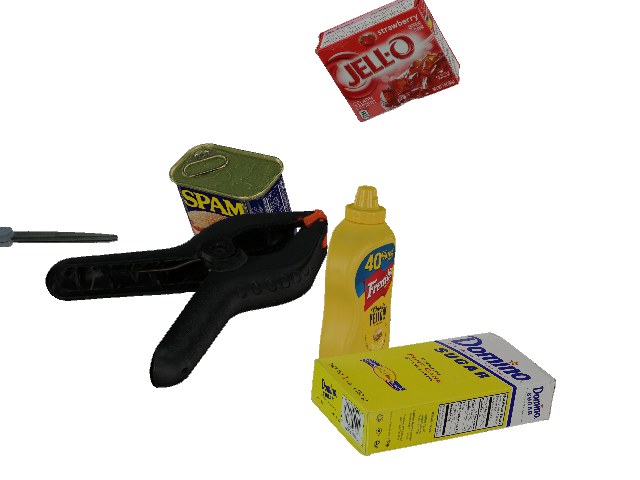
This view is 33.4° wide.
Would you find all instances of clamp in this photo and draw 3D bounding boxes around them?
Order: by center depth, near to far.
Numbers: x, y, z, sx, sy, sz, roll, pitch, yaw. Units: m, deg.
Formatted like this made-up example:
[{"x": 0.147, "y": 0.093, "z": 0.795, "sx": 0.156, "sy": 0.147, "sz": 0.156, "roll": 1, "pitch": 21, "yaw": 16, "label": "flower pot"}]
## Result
[{"x": -0.057, "y": 0.026, "z": 0.611, "sx": 0.171, "sy": 0.039, "sz": 0.120, "roll": -19, "pitch": 44, "yaw": -27, "label": "clamp"}]

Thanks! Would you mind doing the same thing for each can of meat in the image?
[{"x": -0.074, "y": -0.030, "z": 0.942, "sx": 0.102, "sy": 0.084, "sz": 0.057, "roll": 14, "pitch": 48, "yaw": 30, "label": "can of meat"}]

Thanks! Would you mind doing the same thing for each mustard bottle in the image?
[{"x": 0.040, "y": 0.039, "z": 1.087, "sx": 0.058, "sy": 0.192, "sz": 0.096, "roll": 13, "pitch": 17, "yaw": 32, "label": "mustard bottle"}]

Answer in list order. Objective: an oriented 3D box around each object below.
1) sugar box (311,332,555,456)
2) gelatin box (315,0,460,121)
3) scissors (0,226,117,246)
[{"x": 0.091, "y": 0.120, "z": 0.864, "sx": 0.176, "sy": 0.048, "sz": 0.093, "roll": -9, "pitch": 26, "yaw": -25, "label": "sugar box"}, {"x": 0.052, "y": -0.138, "z": 0.815, "sx": 0.089, "sy": 0.073, "sz": 0.030, "roll": -19, "pitch": 35, "yaw": 25, "label": "gelatin box"}, {"x": -0.278, "y": 0.003, "z": 0.879, "sx": 0.202, "sy": 0.016, "sz": 0.096, "roll": 7, "pitch": 24, "yaw": 6, "label": "scissors"}]
